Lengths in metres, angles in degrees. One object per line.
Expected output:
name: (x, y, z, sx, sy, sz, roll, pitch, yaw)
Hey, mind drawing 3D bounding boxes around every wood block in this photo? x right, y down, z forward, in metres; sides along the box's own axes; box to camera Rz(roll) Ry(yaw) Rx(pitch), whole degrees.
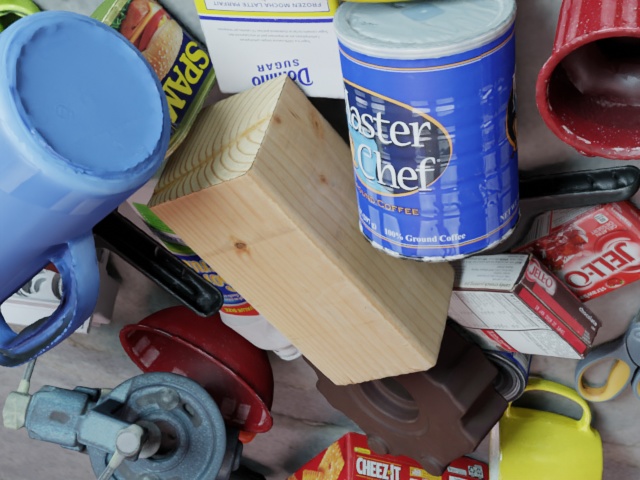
wood block: (-0.005, 0.001, 0.721, 0.091, 0.090, 0.206, -16, 131, 36)

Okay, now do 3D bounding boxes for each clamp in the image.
clamp: (0.133, -0.032, 0.730, 0.120, 0.039, 0.172, 36, 143, 3)
clamp: (-0.165, -0.015, 0.806, 0.210, 0.036, 0.164, 16, 149, 52)

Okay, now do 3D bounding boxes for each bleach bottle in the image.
bleach bottle: (-0.064, 0.015, 0.848, 0.103, 0.068, 0.250, 6, 143, 34)

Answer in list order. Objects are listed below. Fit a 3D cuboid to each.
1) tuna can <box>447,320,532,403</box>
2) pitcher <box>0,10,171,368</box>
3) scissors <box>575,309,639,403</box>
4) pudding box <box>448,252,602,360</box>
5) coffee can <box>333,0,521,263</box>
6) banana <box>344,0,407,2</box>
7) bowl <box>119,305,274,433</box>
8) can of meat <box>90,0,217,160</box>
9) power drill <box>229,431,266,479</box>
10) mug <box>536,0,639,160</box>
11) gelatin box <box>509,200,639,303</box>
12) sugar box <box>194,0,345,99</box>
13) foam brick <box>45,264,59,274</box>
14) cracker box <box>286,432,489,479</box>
tuna can: (0.134, 0.103, 0.900, 0.086, 0.033, 0.086, 12, 141, 9)
pitcher: (-0.190, -0.027, 0.643, 0.149, 0.145, 0.243, 25, 146, -32)
scissors: (0.266, 0.079, 0.832, 0.096, 0.016, 0.202, 19, 142, -3)
pudding box: (0.140, 0.048, 0.799, 0.090, 0.039, 0.114, 42, 156, -26)
coffee can: (0.067, -0.072, 0.636, 0.103, 0.102, 0.140, 4, 126, 18)
banana: (0.058, -0.161, 0.580, 0.198, 0.037, 0.069, -12, 143, 6)
bowl: (-0.099, 0.107, 0.964, 0.162, 0.055, 0.162, 26, 152, 14)
can of meat: (-0.121, -0.108, 0.696, 0.058, 0.102, 0.084, -24, 123, 41)
power drill: (-0.120, 0.215, 1.119, 0.184, 0.057, 0.188, 21, 141, -8)
mug: (0.170, -0.098, 0.604, 0.093, 0.081, 0.117, 15, 142, 4)
gelatin box: (0.192, 0.005, 0.760, 0.073, 0.030, 0.089, 37, 139, -22)
sugar box: (-0.031, -0.164, 0.637, 0.093, 0.048, 0.176, 5, 143, 15)
foam brick: (-0.235, -0.013, 0.897, 0.078, 0.051, 0.053, 18, 140, 1)
cracker box: (0.050, 0.275, 1.090, 0.164, 0.072, 0.214, 16, 144, -21)
